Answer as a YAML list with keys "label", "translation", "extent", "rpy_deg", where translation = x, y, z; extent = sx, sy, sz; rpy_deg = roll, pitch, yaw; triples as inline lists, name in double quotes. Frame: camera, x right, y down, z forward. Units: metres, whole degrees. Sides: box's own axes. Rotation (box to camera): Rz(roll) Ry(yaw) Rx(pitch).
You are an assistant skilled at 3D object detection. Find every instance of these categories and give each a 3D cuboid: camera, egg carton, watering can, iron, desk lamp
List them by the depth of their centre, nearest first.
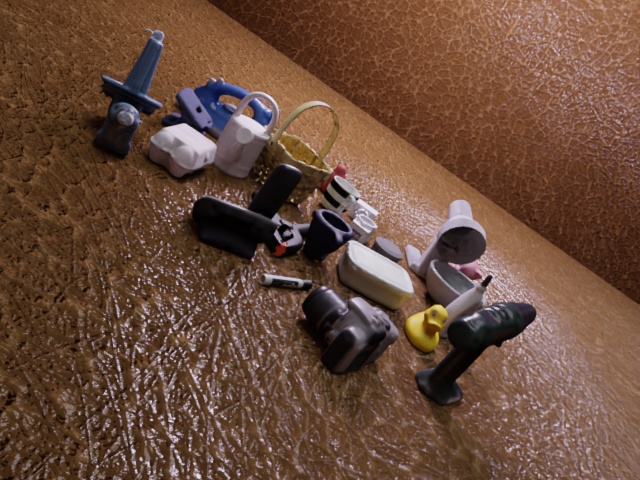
- label: "camera"
  translation: [0.048, 0.134, 0.952]
  extent: [0.136, 0.100, 0.144]
  rpy_deg: [46, 24, 26]
- label: "egg carton"
  translation: [-0.280, -0.185, 1.180]
  extent: [0.107, 0.069, 0.150]
  rpy_deg: [35, 21, -1]
- label: "watering can"
  translation: [-0.164, -0.242, 1.302]
  extent: [0.101, 0.194, 0.172]
  rpy_deg: [22, 25, -30]
- label: "desk lamp"
  translation: [0.322, 0.006, 1.470]
  extent: [0.118, 0.213, 0.203]
  rpy_deg: [30, 22, -13]
- label: "iron"
  translation: [-0.232, -0.338, 1.475]
  extent: [0.258, 0.141, 0.118]
  rpy_deg: [32, 21, -7]

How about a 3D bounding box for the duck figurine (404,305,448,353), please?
- label: "duck figurine"
  translation: [0.223, 0.168, 1.161]
  extent: [0.077, 0.086, 0.104]
  rpy_deg: [33, 21, -5]

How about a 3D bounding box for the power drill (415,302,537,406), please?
- label: "power drill"
  translation: [0.273, 0.192, 1.014]
  extent: [0.230, 0.208, 0.075]
  rpy_deg: [6, 35, -51]

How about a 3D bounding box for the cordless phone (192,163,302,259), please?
- label: "cordless phone"
  translation: [-0.127, -0.073, 1.012]
  extent: [0.148, 0.185, 0.094]
  rpy_deg: [20, 25, -33]

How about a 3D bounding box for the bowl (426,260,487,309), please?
- label: "bowl"
  translation: [0.319, 0.128, 1.401]
  extent: [0.168, 0.074, 0.167]
  rpy_deg: [30, 22, -13]

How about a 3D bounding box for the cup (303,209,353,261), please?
- label: "cup"
  translation: [0.011, 0.004, 1.178]
  extent: [0.092, 0.095, 0.117]
  rpy_deg: [25, 23, -24]

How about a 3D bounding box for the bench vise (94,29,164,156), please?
- label: "bench vise"
  translation: [-0.339, -0.278, 1.083]
  extent: [0.122, 0.219, 0.206]
  rpy_deg: [14, 29, -42]

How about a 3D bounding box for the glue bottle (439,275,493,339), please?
- label: "glue bottle"
  translation: [0.315, 0.141, 1.232]
  extent: [0.078, 0.173, 0.037]
  rpy_deg: [16, 28, -40]

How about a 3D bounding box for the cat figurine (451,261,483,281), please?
- label: "cat figurine"
  translation: [0.379, 0.076, 1.539]
  extent: [0.067, 0.117, 0.127]
  rpy_deg: [26, 23, -23]

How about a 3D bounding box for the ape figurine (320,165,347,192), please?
- label: "ape figurine"
  translation: [0.045, -0.168, 1.594]
  extent: [0.078, 0.092, 0.076]
  rpy_deg: [33, 21, -5]

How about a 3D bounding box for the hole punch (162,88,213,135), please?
- label: "hole punch"
  translation: [-0.302, -0.298, 1.357]
  extent: [0.101, 0.091, 0.108]
  rpy_deg: [31, 21, -9]
